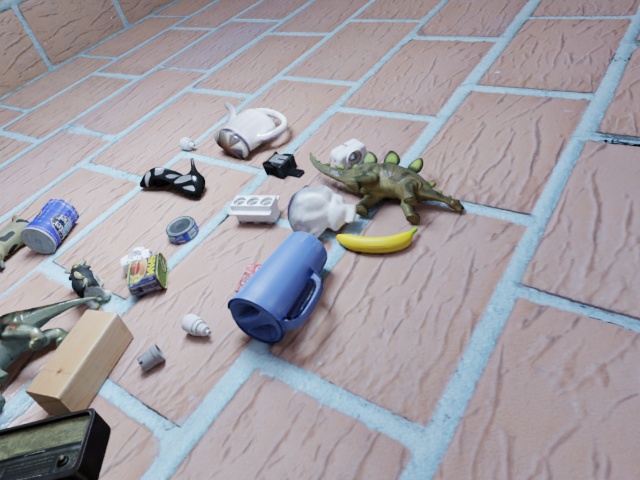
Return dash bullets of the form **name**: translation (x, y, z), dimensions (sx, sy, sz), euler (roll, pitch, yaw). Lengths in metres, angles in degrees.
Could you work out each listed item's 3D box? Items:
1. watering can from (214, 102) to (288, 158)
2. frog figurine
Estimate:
- **watering can**: translation (-0.267, -0.383, 1.745), dimensions (0.350, 0.101, 0.228), euler (22, 54, 36)
- **frog figurine**: translation (0.004, -0.065, 1.282), dimensions (0.160, 0.121, 0.138), euler (18, 83, 24)
